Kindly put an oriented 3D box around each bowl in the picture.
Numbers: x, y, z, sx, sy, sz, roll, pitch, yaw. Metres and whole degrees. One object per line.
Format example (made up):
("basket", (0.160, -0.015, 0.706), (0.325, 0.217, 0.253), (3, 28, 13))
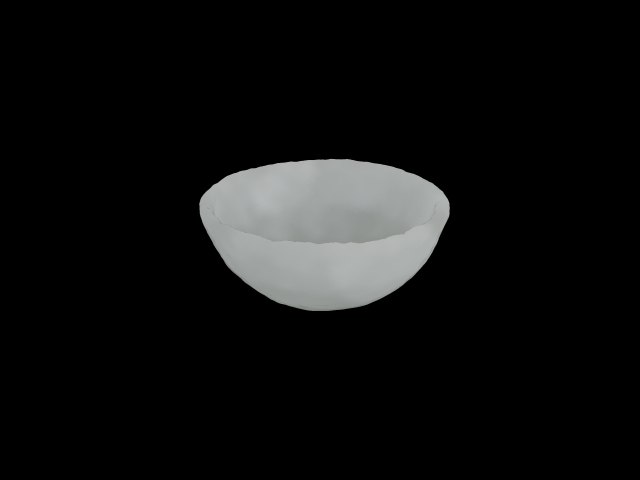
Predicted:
("bowl", (0.004, 0.001, 0.400), (0.167, 0.075, 0.167), (0, 25, 0))
